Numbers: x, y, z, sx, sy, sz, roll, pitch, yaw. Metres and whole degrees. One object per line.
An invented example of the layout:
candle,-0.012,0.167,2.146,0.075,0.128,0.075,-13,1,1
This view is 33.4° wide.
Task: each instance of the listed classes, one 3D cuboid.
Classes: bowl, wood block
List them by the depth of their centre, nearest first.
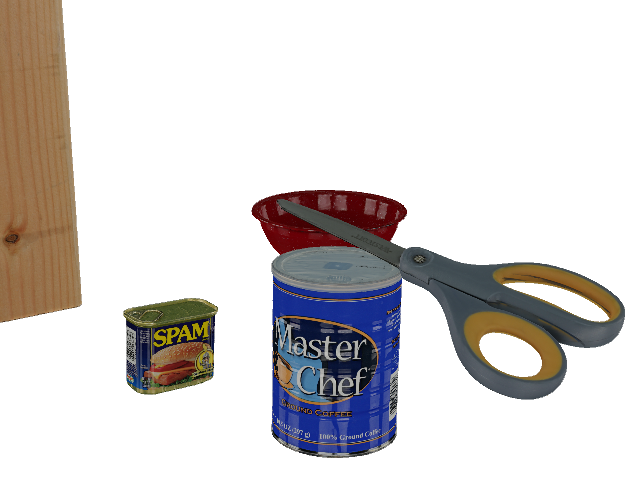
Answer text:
wood block,-0.196,-0.063,0.605,0.090,0.206,0.090,-11,27,-27
bowl,0.009,-0.008,1.111,0.162,0.055,0.162,0,16,0

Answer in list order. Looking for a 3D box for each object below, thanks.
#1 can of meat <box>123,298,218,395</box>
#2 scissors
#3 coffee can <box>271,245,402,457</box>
can of meat,-0.165,0.116,1.175,0.101,0.084,0.058,-8,18,-36
scissors,0.052,0.027,0.551,0.202,0.016,0.096,13,43,18
coffee can,0.012,0.085,0.842,0.103,0.140,0.103,1,15,0
